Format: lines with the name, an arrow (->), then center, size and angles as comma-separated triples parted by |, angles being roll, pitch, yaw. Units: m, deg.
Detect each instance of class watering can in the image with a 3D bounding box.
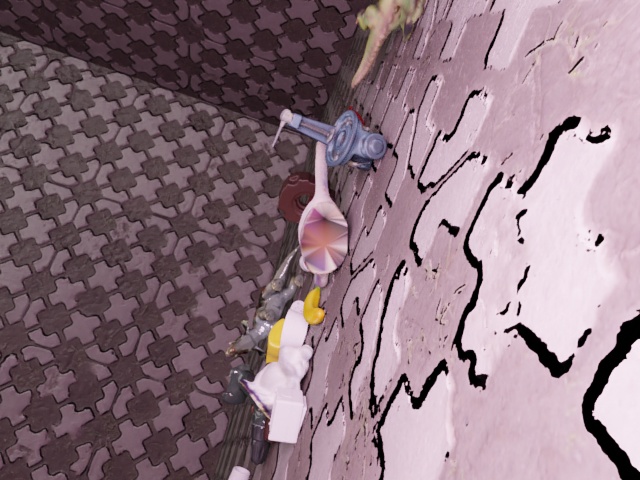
watering can -> 0.004, -0.058, 1.155 | 0.104, 0.346, 0.225 | 0, 6, -4

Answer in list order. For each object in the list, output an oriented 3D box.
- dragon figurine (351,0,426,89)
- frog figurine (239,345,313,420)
dragon figurine -> 0.172, -0.525, 1.204 | 0.122, 0.403, 0.247 | 13, 24, -13
frog figurine -> -0.072, 0.294, 1.095 | 0.161, 0.122, 0.137 | -38, 9, -16
